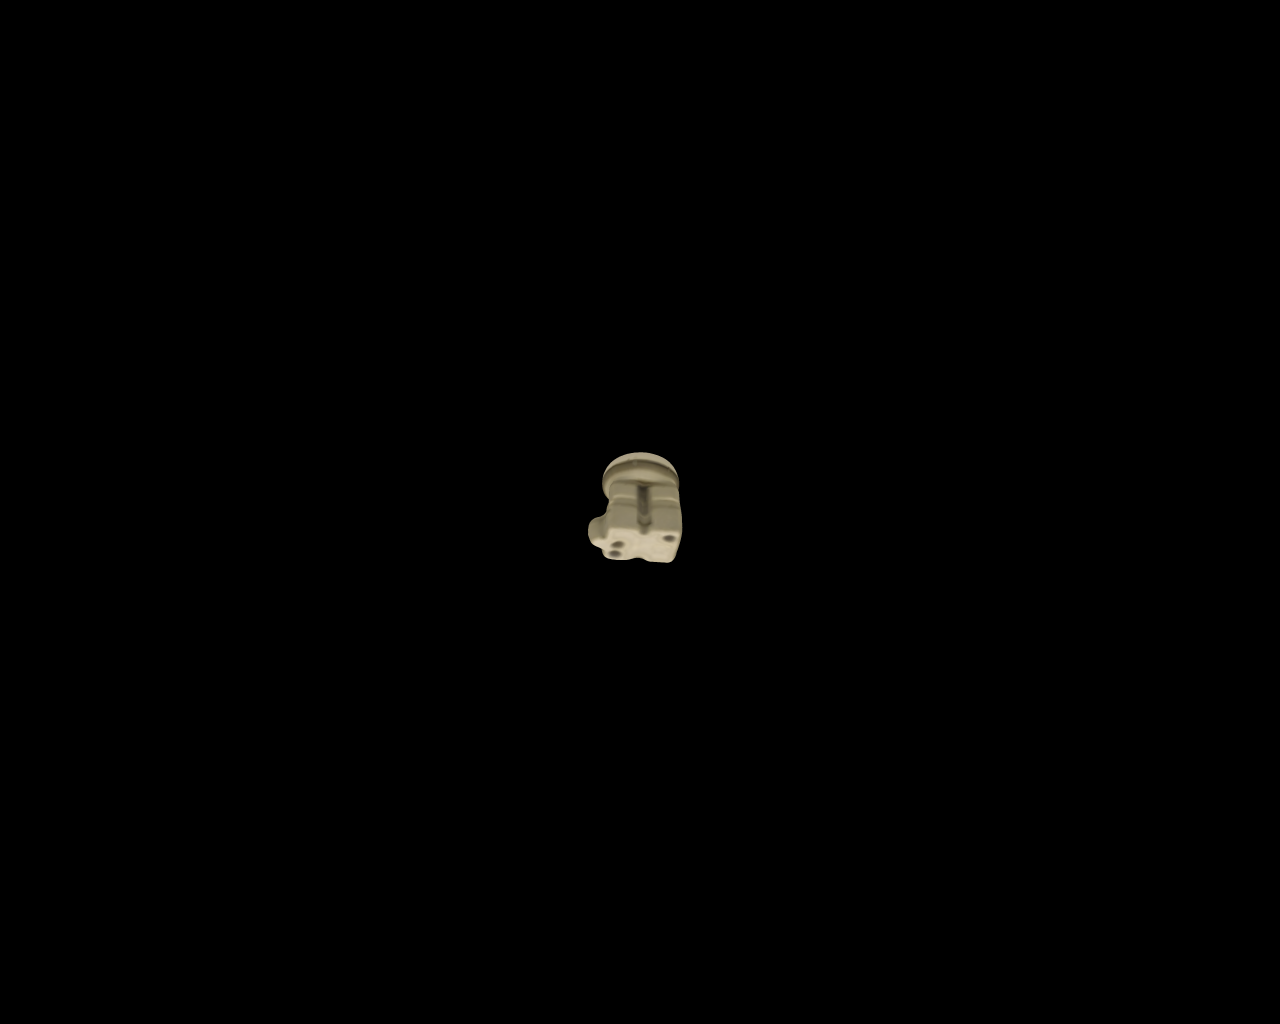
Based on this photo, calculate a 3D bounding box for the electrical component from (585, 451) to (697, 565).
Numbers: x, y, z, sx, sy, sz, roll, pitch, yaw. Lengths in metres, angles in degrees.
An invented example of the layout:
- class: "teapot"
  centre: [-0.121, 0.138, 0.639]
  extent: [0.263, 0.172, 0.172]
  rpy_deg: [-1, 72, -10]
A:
- class: "electrical component"
  centre: [0.001, -0.003, 0.650]
  extent: [0.066, 0.055, 0.048]
  rpy_deg: [5, -36, -7]
